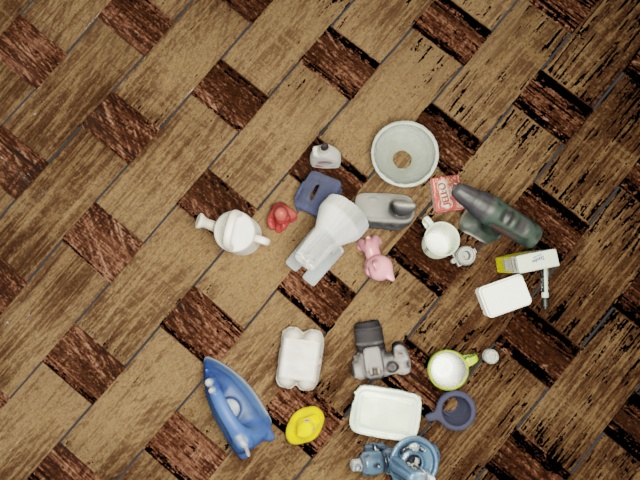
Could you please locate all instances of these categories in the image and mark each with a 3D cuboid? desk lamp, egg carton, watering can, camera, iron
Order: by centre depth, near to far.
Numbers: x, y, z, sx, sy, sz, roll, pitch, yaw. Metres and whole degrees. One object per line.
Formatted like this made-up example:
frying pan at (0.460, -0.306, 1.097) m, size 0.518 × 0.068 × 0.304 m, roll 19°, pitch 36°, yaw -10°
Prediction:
desk lamp at (0.012, 0.005, 1.341) m, size 0.118 × 0.213 × 0.203 m, roll 39°, pitch 87°, yaw 5°
iron at (-0.217, 0.393, 1.349) m, size 0.118 × 0.141 × 0.258 m, roll -34°, pitch 85°, yaw -1°
watering can at (-0.208, -0.019, 1.360) m, size 0.173 × 0.194 × 0.101 m, roll -5°, pitch 84°, yaw 2°
camera at (0.139, 0.260, 1.371) m, size 0.143 × 0.101 × 0.137 m, roll -9°, pitch 84°, yaw 1°
egg carton at (-0.047, 0.288, 1.389) m, size 0.107 × 0.069 × 0.150 m, roll 6°, pitch 85°, yaw 2°

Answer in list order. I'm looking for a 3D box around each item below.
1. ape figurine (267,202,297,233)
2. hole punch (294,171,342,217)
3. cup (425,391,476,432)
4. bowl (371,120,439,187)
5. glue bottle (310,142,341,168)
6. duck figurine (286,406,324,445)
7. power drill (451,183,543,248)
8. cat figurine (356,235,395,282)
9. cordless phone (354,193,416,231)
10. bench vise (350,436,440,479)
ape figurine at (-0.096, -0.059, 1.411) m, size 0.078 × 0.092 × 0.076 m, roll -5°, pitch 84°, yaw 2°
hole punch at (-0.007, -0.110, 1.414) m, size 0.101 × 0.091 × 0.109 m, roll 27°, pitch 86°, yaw 4°
cup at (0.302, 0.401, 1.356) m, size 0.117 × 0.095 × 0.092 m, roll -16°, pitch 84°, yaw 0°
bowl at (0.208, -0.207, 1.425) m, size 0.167 × 0.075 × 0.167 m, roll 0°, pitch 85°, yaw 2°
glue bottle at (0.012, -0.208, 1.381) m, size 0.078 × 0.173 × 0.037 m, roll -1°, pitch 84°, yaw 2°
duck figurine at (-0.038, 0.449, 1.366) m, size 0.104 × 0.086 × 0.077 m, roll -40°, pitch 85°, yaw -2°
power drill at (0.393, -0.051, 1.338) m, size 0.229 × 0.208 × 0.076 m, roll 28°, pitch 86°, yaw 4°
cat figurine at (0.135, 0.047, 1.382) m, size 0.067 × 0.118 × 0.128 m, roll -19°, pitch 84°, yaw 0°
cordless phone at (0.156, -0.079, 1.359) m, size 0.147 × 0.185 × 0.094 m, roll 1°, pitch 85°, yaw 2°
bench vise at (0.179, 0.521, 1.286) m, size 0.207 × 0.220 × 0.121 m, roll -21°, pitch 84°, yaw 0°
